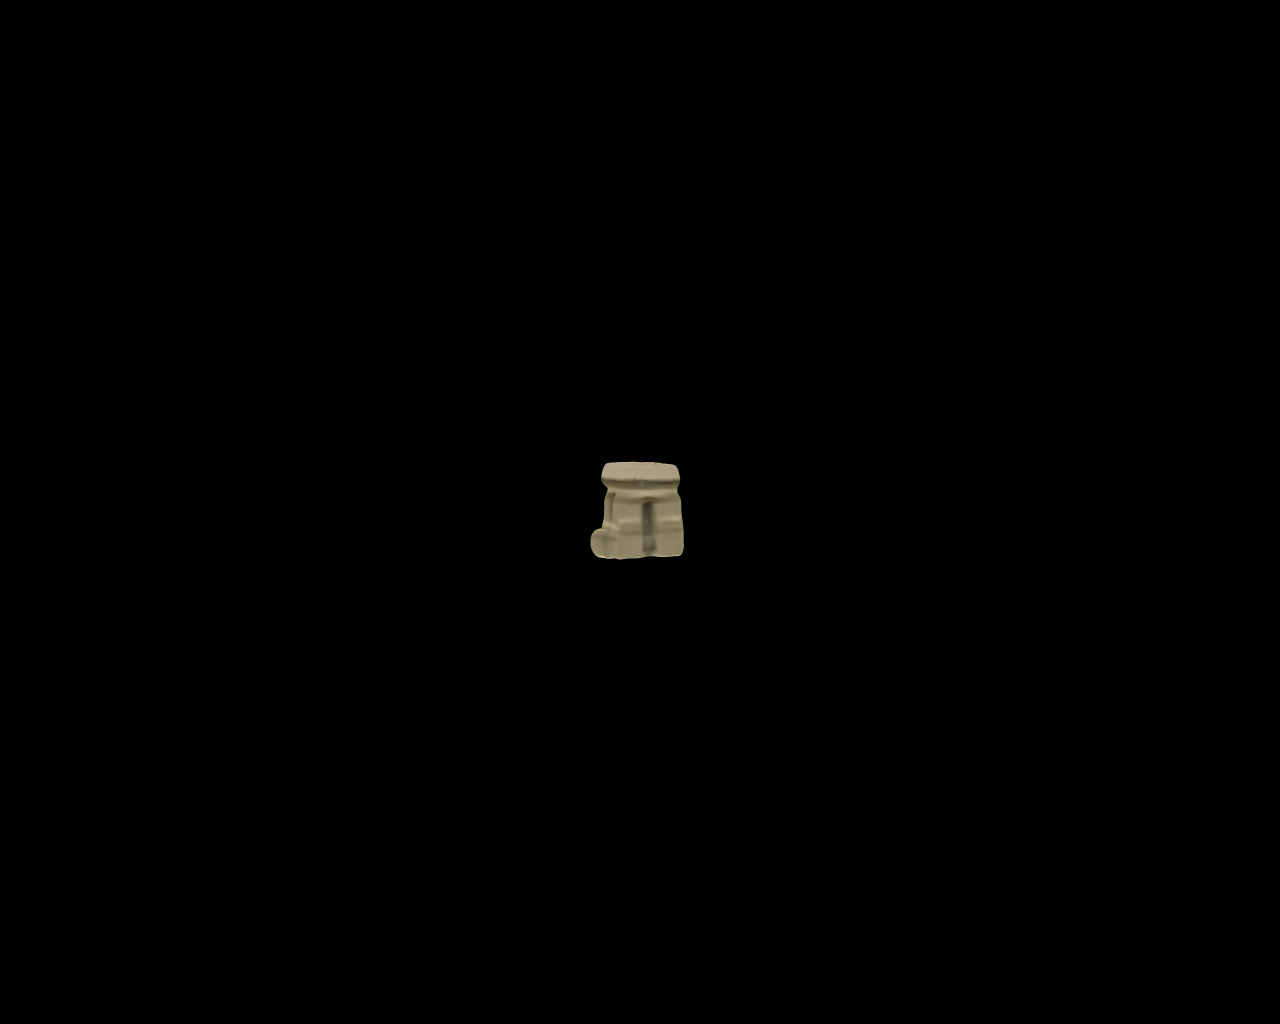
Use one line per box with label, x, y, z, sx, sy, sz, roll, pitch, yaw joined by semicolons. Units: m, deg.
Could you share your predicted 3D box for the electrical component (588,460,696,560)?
electrical component;0.001;-0.003;0.650;0.066;0.055;0.048;-2;8;-18
